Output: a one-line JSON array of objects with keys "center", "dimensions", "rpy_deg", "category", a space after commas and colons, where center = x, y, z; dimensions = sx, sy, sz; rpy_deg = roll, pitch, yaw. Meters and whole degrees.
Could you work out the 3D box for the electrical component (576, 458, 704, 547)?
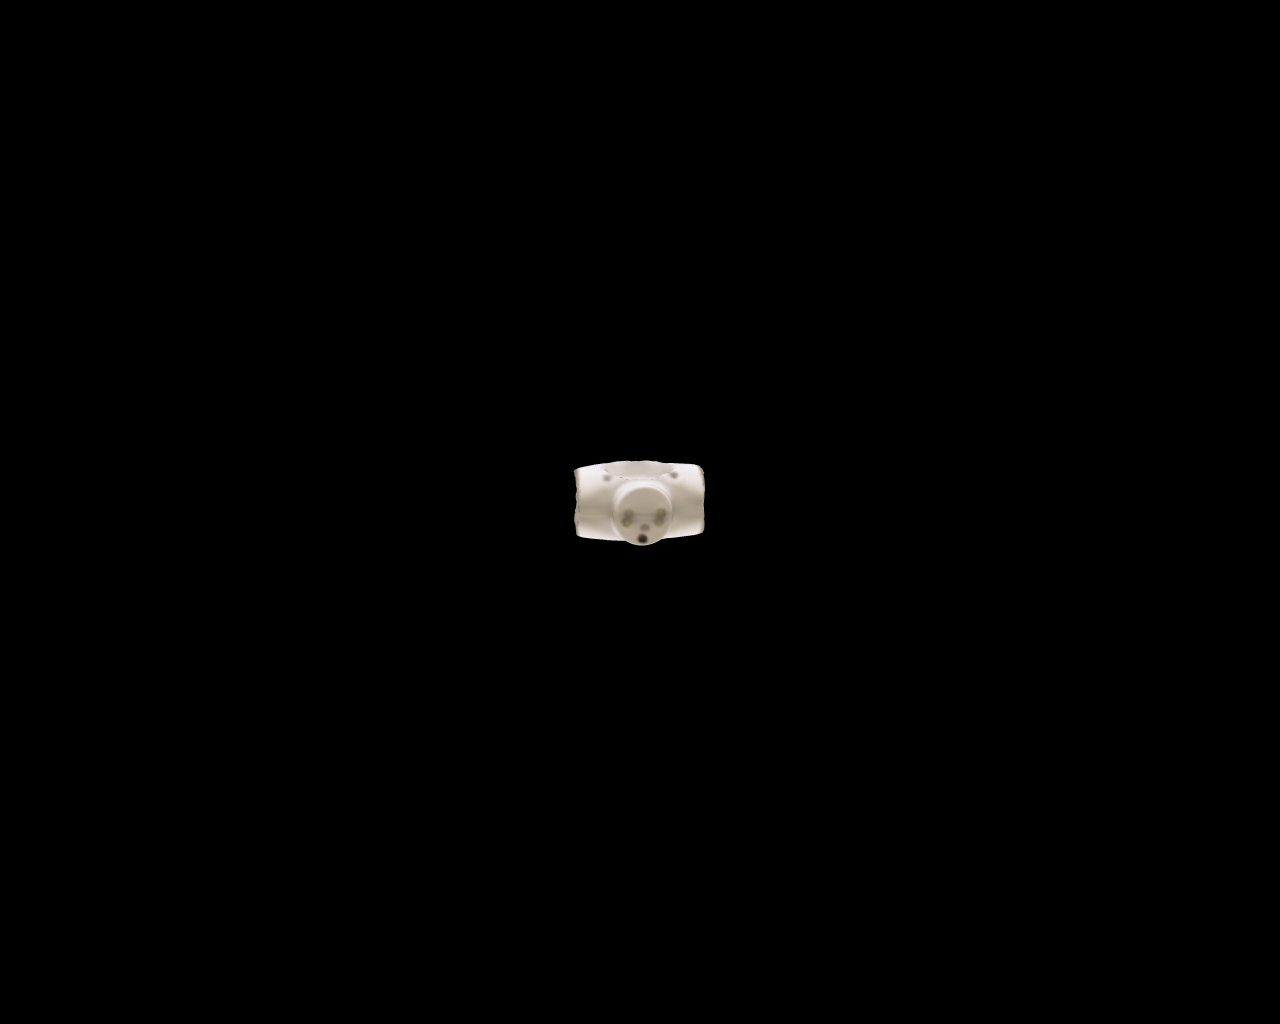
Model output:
[{"center": [0.001, -0.003, 0.650], "dimensions": [0.077, 0.044, 0.079], "rpy_deg": [-1, 16, -5], "category": "electrical component"}]
